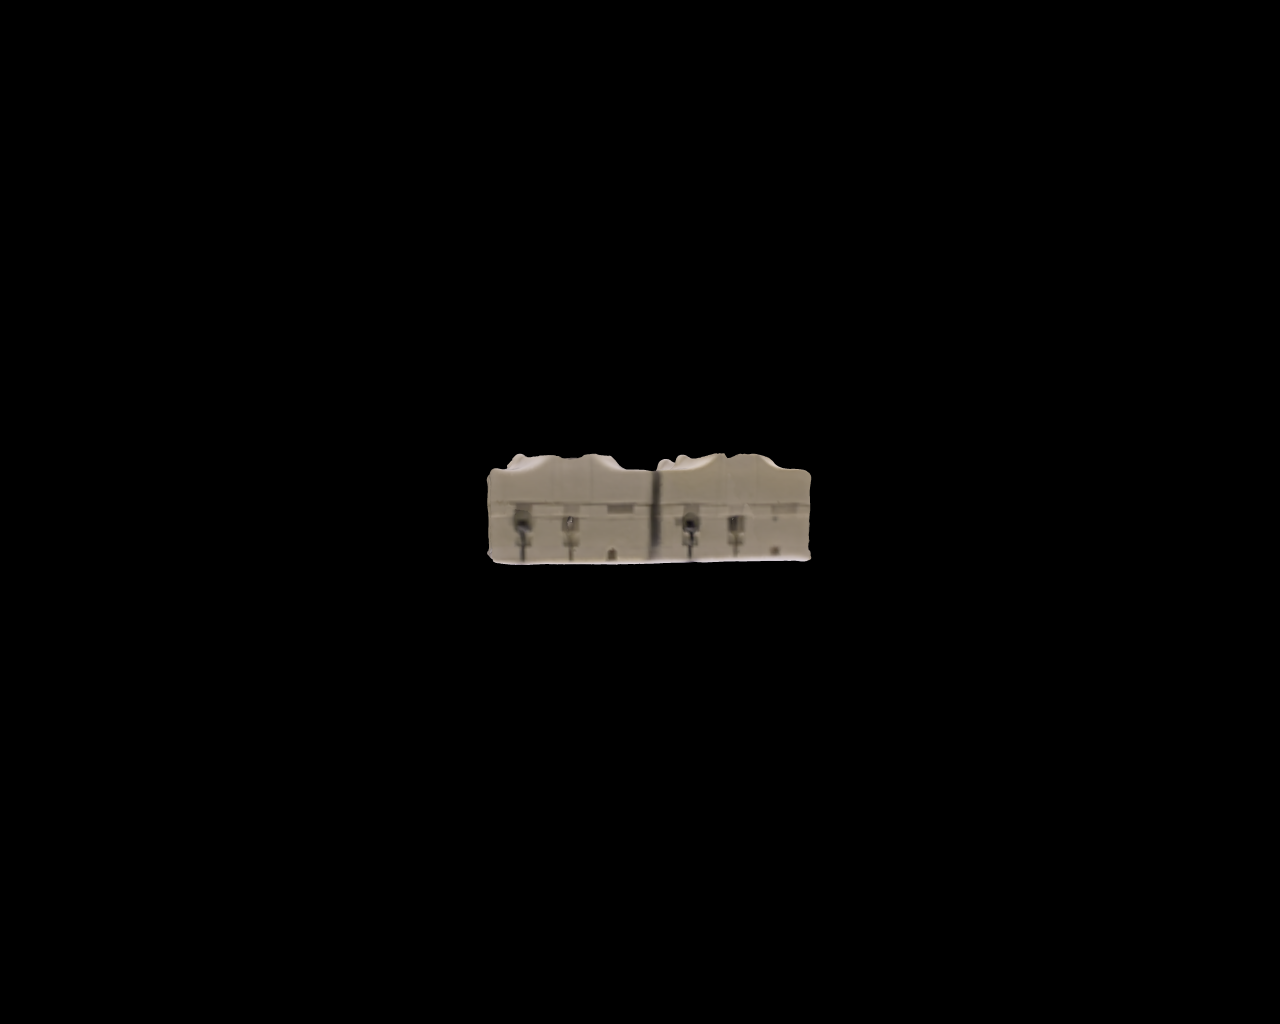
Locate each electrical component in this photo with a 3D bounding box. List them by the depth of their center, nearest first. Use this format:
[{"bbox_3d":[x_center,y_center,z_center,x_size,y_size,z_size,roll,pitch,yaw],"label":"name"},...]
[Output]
[{"bbox_3d":[0.001,-0.003,0.650,0.186,0.060,0.105,0,0,-9],"label":"electrical component"}]
